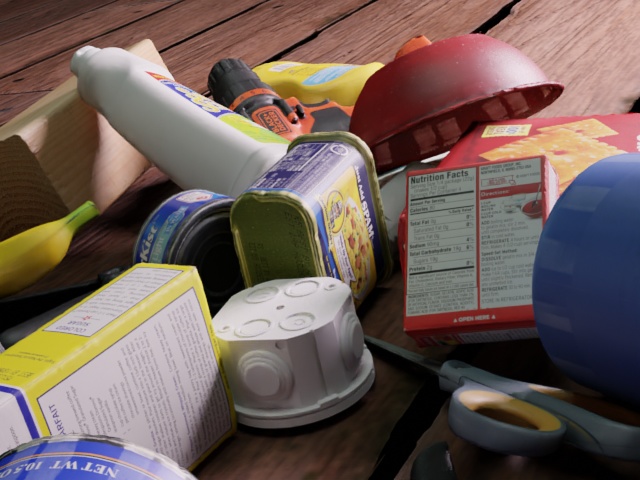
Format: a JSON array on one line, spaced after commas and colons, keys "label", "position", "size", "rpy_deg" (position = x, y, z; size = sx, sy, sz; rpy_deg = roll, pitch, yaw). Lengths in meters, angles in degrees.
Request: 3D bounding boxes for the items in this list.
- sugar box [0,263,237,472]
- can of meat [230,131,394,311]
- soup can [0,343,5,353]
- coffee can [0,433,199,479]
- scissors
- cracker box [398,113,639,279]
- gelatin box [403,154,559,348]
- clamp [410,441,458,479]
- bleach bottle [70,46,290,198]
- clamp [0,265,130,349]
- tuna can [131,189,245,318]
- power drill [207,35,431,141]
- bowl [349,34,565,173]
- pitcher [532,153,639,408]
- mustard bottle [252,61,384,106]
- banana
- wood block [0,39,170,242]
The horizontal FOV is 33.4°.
[{"label": "sugar box", "position": [-0.110, 0.088, 0.457], "size": [0.048, 0.093, 0.175], "rpy_deg": [4, 26, 37]}, {"label": "can of meat", "position": [-0.004, 0.001, 0.609], "size": [0.058, 0.102, 0.083], "rpy_deg": [0, 26, 27]}, {"label": "soup can", "position": [-0.213, 0.090, 0.548], "size": [0.069, 0.068, 0.102], "rpy_deg": [-5, 23, 18]}, {"label": "coffee can", "position": [-0.085, 0.137, 0.306], "size": [0.103, 0.103, 0.140], "rpy_deg": [-8, 21, 12]}, {"label": "scissors", "position": [0.057, 0.067, 0.487], "size": [0.096, 0.016, 0.202], "rpy_deg": [2, 7, -43]}, {"label": "cracker box", "position": [0.169, -0.020, 0.601], "size": [0.214, 0.072, 0.164], "rpy_deg": [-1, 24, 26]}, {"label": "gelatin box", "position": [0.080, 0.005, 0.525], "size": [0.073, 0.030, 0.089], "rpy_deg": [-7, 64, 23]}, {"label": "clamp", "position": [0.067, 0.130, 0.330], "size": [0.165, 0.036, 0.209], "rpy_deg": [0, 21, 31]}, {"label": "bleach bottle", "position": [-0.103, -0.082, 0.774], "size": [0.251, 0.068, 0.102], "rpy_deg": [34, 15, 32]}, {"label": "clamp", "position": [-0.127, 0.039, 0.662], "size": [0.171, 0.039, 0.120], "rpy_deg": [-18, 18, -8]}, {"label": "tuna can", "position": [-0.067, 0.014, 0.630], "size": [0.086, 0.086, 0.034], "rpy_deg": [-29, 29, -36]}, {"label": "power drill", "position": [0.016, -0.108, 0.868], "size": [0.187, 0.057, 0.184], "rpy_deg": [-19, 48, -15]}, {"label": "bowl", "position": [0.083, -0.098, 0.738], "size": [0.162, 0.055, 0.162], "rpy_deg": [-19, -7, -2]}, {"label": "pitcher", "position": [0.208, 0.031, 0.396], "size": [0.144, 0.149, 0.243], "rpy_deg": [-41, 29, -24]}, {"label": "mustard bottle", "position": [0.013, -0.138, 1.009], "size": [0.192, 0.058, 0.096], "rpy_deg": [9, 24, 44]}, {"label": "banana", "position": [-0.232, 0.021, 0.745], "size": [0.198, 0.037, 0.069], "rpy_deg": [-14, 17, 39]}, {"label": "wood block", "position": [-0.200, -0.080, 0.892], "size": [0.090, 0.091, 0.205], "rpy_deg": [-18, 21, 30]}]
